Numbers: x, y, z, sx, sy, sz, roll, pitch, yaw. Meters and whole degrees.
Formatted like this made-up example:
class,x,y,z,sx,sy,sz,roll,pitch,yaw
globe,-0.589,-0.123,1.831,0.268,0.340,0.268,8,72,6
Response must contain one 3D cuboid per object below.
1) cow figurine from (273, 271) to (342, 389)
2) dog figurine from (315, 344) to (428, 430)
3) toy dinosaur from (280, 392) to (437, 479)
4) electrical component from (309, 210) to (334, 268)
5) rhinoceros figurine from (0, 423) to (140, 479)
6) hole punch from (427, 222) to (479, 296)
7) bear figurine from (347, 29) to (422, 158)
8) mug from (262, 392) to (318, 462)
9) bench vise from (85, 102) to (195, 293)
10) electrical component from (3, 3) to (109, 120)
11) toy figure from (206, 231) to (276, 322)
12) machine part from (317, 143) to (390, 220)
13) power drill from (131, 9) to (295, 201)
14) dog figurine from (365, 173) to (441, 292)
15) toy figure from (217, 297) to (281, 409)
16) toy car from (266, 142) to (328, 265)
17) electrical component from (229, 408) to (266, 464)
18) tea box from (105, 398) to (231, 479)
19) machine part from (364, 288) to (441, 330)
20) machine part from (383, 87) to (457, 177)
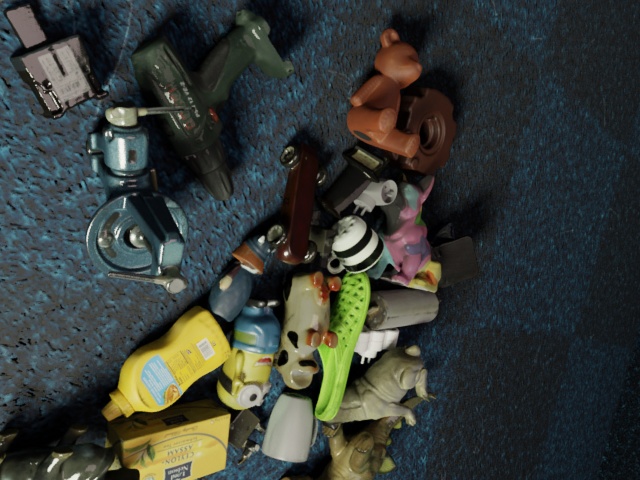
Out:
class,x,y,z,sx,sy,sz,roll,pitch,yaw
cow figurine,-0.034,0.151,0.904,0.085,0.127,0.195,11,80,-44
dog figurine,0.094,0.273,1.021,0.190,0.121,0.172,7,96,-25
toy dinosaur,0.069,0.443,1.076,0.471,0.105,0.198,-39,132,-17
electrical component,-0.002,-0.003,0.915,0.021,0.063,0.094,0,100,-41
rhinoceros figurine,-0.320,0.292,0.660,0.190,0.073,0.112,8,96,-17
hole punch,0.266,0.034,1.164,0.116,0.092,0.142,-20,121,-4
bear figurine,0.132,-0.257,0.929,0.120,0.132,0.196,35,83,-44
mug,-0.042,0.329,0.957,0.109,0.081,0.107,17,81,-38
bench vise,-0.203,-0.033,0.619,0.129,0.241,0.223,1,119,-37
electrical component,-0.302,-0.204,0.605,0.075,0.048,0.119,-35,124,-31
toy figure,-0.120,0.049,0.828,0.058,0.064,0.154,29,73,-3
machine part,0.053,-0.103,0.939,0.139,0.084,0.039,-52,156,-8
power drill,-0.133,-0.198,0.745,0.207,0.086,0.231,-44,124,-15
dog figurine,0.177,-0.018,1.046,0.191,0.109,0.219,16,88,-42
toy figure,-0.111,0.179,0.857,0.082,0.089,0.180,11,85,-30
toy car,-0.038,-0.059,0.858,0.089,0.053,0.202,26,63,-44
electrical component,-0.134,0.319,0.895,0.078,0.045,0.102,-44,127,-23
tea box,-0.224,0.305,0.795,0.169,0.068,0.098,-3,103,-42
machine part,0.162,0.137,1.091,0.243,0.079,0.079,-1,102,-42
machine part,0.199,-0.209,1.047,0.179,0.056,0.179,-13,109,-41
